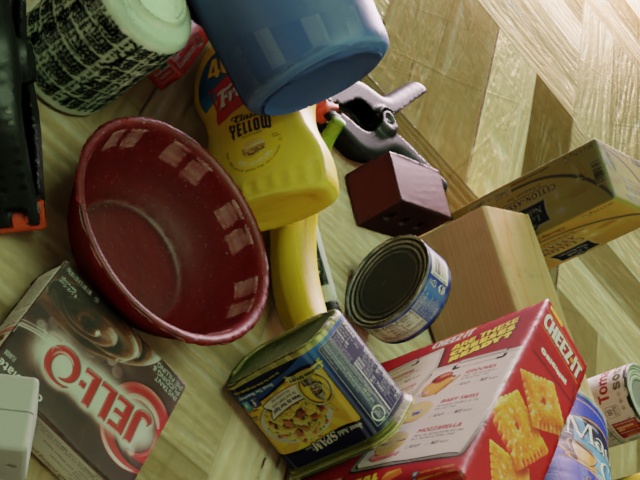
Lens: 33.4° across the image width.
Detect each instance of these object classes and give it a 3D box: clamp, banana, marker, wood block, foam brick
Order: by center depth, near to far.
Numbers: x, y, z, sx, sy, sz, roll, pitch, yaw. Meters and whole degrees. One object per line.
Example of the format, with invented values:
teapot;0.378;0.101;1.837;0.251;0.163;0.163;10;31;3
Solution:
clamp;-0.188;-0.110;0.621;0.164;0.036;0.210;150;-67;-84
banana;-0.013;0.003;0.806;0.037;0.070;0.198;12;67;-23
marker;-0.002;0.021;0.849;0.020;0.020;0.121;6;62;-50
wood block;0.163;0.085;0.951;0.090;0.091;0.206;7;61;-50
foam brick;0.071;-0.038;0.952;0.078;0.053;0.051;15;56;-45
clamp;0.055;-0.114;0.995;0.171;0.039;0.120;21;50;-43

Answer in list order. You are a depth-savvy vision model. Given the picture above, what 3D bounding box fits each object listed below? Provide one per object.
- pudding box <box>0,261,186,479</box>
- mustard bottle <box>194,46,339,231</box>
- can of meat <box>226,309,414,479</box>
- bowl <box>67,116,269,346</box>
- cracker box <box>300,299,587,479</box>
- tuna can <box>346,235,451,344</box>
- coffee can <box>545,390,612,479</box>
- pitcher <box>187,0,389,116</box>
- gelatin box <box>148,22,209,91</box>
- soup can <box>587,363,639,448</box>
pudding box;-0.139;0.083;0.615;0.113;0.039;0.090;48;37;-18
mustard bottle;-0.047;-0.104;0.811;0.058;0.096;0.191;44;32;-59
can of meat;-0.003;0.104;0.721;0.084;0.102;0.057;52;36;-9
bowl;-0.108;0.003;0.693;0.162;0.055;0.162;33;41;-35
cracker box;0.082;0.143;0.744;0.072;0.164;0.213;58;35;-9
tuna can;0.063;0.040;0.860;0.033;0.086;0.086;38;41;-32
coffee can;0.168;0.187;0.801;0.102;0.103;0.140;49;26;-17
pitcher;-0.055;-0.209;0.741;0.243;0.145;0.149;65;7;7
gelatin box;-0.121;-0.168;0.819;0.073;0.030;0.089;48;37;-19
soup can;0.264;0.164;1.014;0.068;0.102;0.068;30;46;-36
